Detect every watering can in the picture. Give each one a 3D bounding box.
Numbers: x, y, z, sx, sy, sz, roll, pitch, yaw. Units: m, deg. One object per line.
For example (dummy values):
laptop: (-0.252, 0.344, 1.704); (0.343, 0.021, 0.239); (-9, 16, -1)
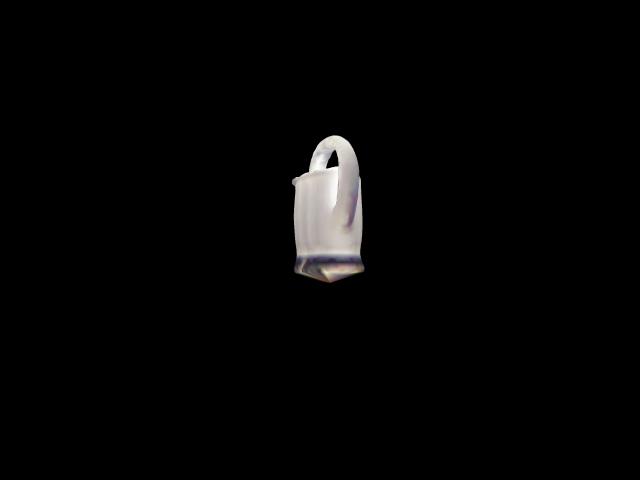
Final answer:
watering can: (0.003, -0.043, 0.850); (0.104, 0.226, 0.346); (2, -5, -13)
